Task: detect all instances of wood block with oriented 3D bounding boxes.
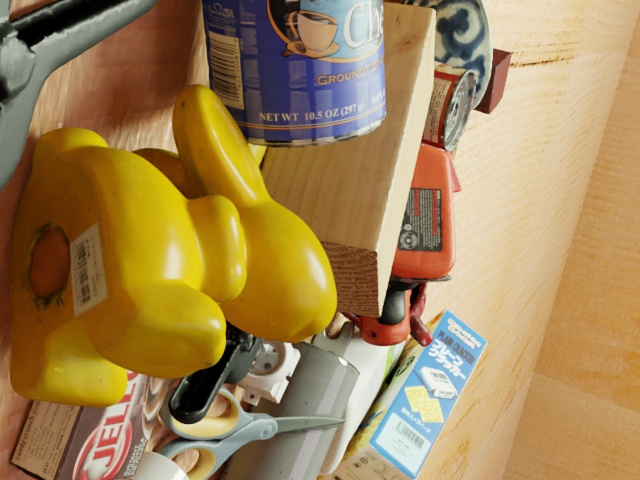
[{"bbox_3d":[0.019,-0.062,0.746,0.091,0.090,0.206,81,21,-58],"label":"wood block"}]

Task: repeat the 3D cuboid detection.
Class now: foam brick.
[{"bbox_3d":[0.148,-0.169,1.085,0.051,0.078,0.053,-43,147,-51],"label":"foam brick"}]

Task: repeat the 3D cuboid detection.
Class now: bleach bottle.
[{"bbox_3d":[0.037,0.135,1.084,0.250,0.068,0.103,-38,147,-63],"label":"bleach bottle"}]

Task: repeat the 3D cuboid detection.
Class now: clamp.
[{"bbox_3d":[-0.067,0.071,0.737,0.171,0.039,0.120,58,49,-74],"label":"clamp"},{"bbox_3d":[-0.139,-0.086,0.431,0.210,0.036,0.164,-63,159,-24],"label":"clamp"}]

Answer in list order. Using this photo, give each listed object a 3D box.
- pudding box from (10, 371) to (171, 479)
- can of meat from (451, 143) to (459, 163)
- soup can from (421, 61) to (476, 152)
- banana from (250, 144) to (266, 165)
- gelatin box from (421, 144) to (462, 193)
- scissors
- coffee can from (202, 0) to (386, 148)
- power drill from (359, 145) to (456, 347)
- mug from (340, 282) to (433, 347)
[{"bbox_3d":[-0.124,0.084,0.623,0.113,0.039,0.090,-72,160,-2],"label":"pudding box"},{"bbox_3d":[0.099,-0.068,1.076,0.102,0.057,0.084,-6,110,-70],"label":"can of meat"},{"bbox_3d":[0.067,-0.118,0.870,0.068,0.102,0.068,-54,154,-42],"label":"soup can"},{"bbox_3d":[-0.053,-0.078,0.676,0.069,0.037,0.198,49,61,-70],"label":"banana"},{"bbox_3d":[0.090,-0.083,0.967,0.030,0.089,0.073,-24,117,-8],"label":"gelatin box"},{"bbox_3d":[-0.058,0.158,0.815,0.201,0.016,0.096,31,89,-49],"label":"scissors"},{"bbox_3d":[-0.015,-0.134,0.592,0.102,0.103,0.140,-43,136,-54],"label":"coffee can"},{"bbox_3d":[0.066,-0.014,0.900,0.188,0.057,0.184,109,-21,-74],"label":"power drill"},{"bbox_3d":[0.067,0.056,1.020,0.093,0.117,0.081,-42,162,-5],"label":"mug"}]
